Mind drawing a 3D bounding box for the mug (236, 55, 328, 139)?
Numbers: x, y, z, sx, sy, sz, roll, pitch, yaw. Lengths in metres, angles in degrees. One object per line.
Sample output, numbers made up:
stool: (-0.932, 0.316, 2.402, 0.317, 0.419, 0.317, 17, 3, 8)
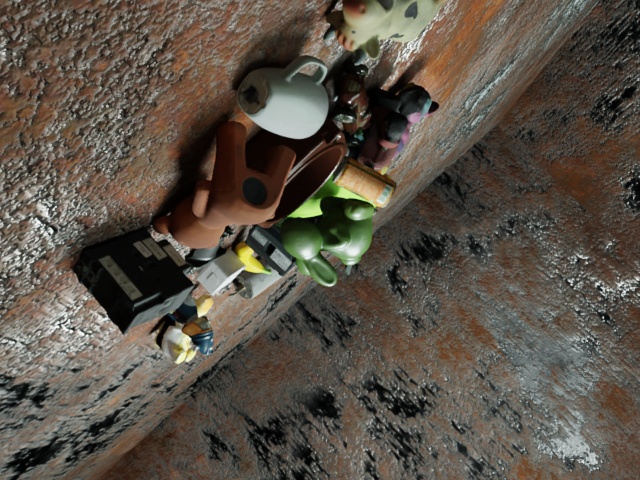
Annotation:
mug: (-0.042, -0.176, 0.653, 0.109, 0.081, 0.107, -41, 164, 29)

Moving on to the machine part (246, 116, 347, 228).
machine part: (-0.052, -0.115, 0.872, 0.201, 0.087, 0.201, -44, 173, 0)

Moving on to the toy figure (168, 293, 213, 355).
toy figure: (-0.248, 0.146, 1.009, 0.064, 0.154, 0.058, -33, 168, -46)

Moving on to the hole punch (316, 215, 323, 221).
hole punch: (-0.010, -0.086, 1.257, 0.142, 0.092, 0.115, -11, 118, -68)

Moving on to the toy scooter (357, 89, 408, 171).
toy scooter: (0.108, -0.193, 0.998, 0.184, 0.075, 0.135, -96, -158, -55)

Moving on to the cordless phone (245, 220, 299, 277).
cordless phone: (-0.053, -0.023, 1.120, 0.184, 0.146, 0.088, -41, 171, -49)

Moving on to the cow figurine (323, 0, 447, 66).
cow figurine: (0.081, -0.288, 0.673, 0.127, 0.085, 0.195, -55, 167, 28)

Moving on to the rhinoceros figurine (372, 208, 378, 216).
rhinoceros figurine: (0.080, -0.100, 1.248, 0.073, 0.112, 0.190, -1, -145, 43)

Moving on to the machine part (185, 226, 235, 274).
machine part: (-0.201, 0.013, 0.981, 0.084, 0.039, 0.139, -25, 164, -38)

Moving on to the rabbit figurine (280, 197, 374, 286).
rabbit figurine: (-0.002, -0.003, 0.990, 0.170, 0.121, 0.159, -7, 110, -34)

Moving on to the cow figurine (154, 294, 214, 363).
cow figurine: (-0.304, 0.183, 1.199, 0.167, 0.098, 0.068, -64, 162, 8)

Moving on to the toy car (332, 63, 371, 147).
toy car: (0.058, -0.216, 0.889, 0.202, 0.053, 0.089, 48, 53, -80)

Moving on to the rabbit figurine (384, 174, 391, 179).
rabbit figurine: (0.076, -0.110, 1.365, 0.162, 0.121, 0.173, -19, -144, 55)

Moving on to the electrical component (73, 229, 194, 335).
electrical component: (-0.240, 0.050, 0.724, 0.058, 0.115, 0.134, -46, 169, 32)

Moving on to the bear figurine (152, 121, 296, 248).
bear figurine: (-0.137, -0.060, 0.739, 0.196, 0.120, 0.132, -15, -119, 50)

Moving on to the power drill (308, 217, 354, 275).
power drill: (-0.008, 0.011, 1.295, 0.232, 0.207, 0.085, -47, 150, -63)

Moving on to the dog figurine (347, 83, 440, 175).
dog figurine: (0.152, -0.236, 1.150, 0.219, 0.108, 0.191, -43, 171, -15)

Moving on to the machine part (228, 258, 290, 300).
machine part: (-0.146, 0.085, 1.423, 0.243, 0.079, 0.079, -34, 167, -42)
